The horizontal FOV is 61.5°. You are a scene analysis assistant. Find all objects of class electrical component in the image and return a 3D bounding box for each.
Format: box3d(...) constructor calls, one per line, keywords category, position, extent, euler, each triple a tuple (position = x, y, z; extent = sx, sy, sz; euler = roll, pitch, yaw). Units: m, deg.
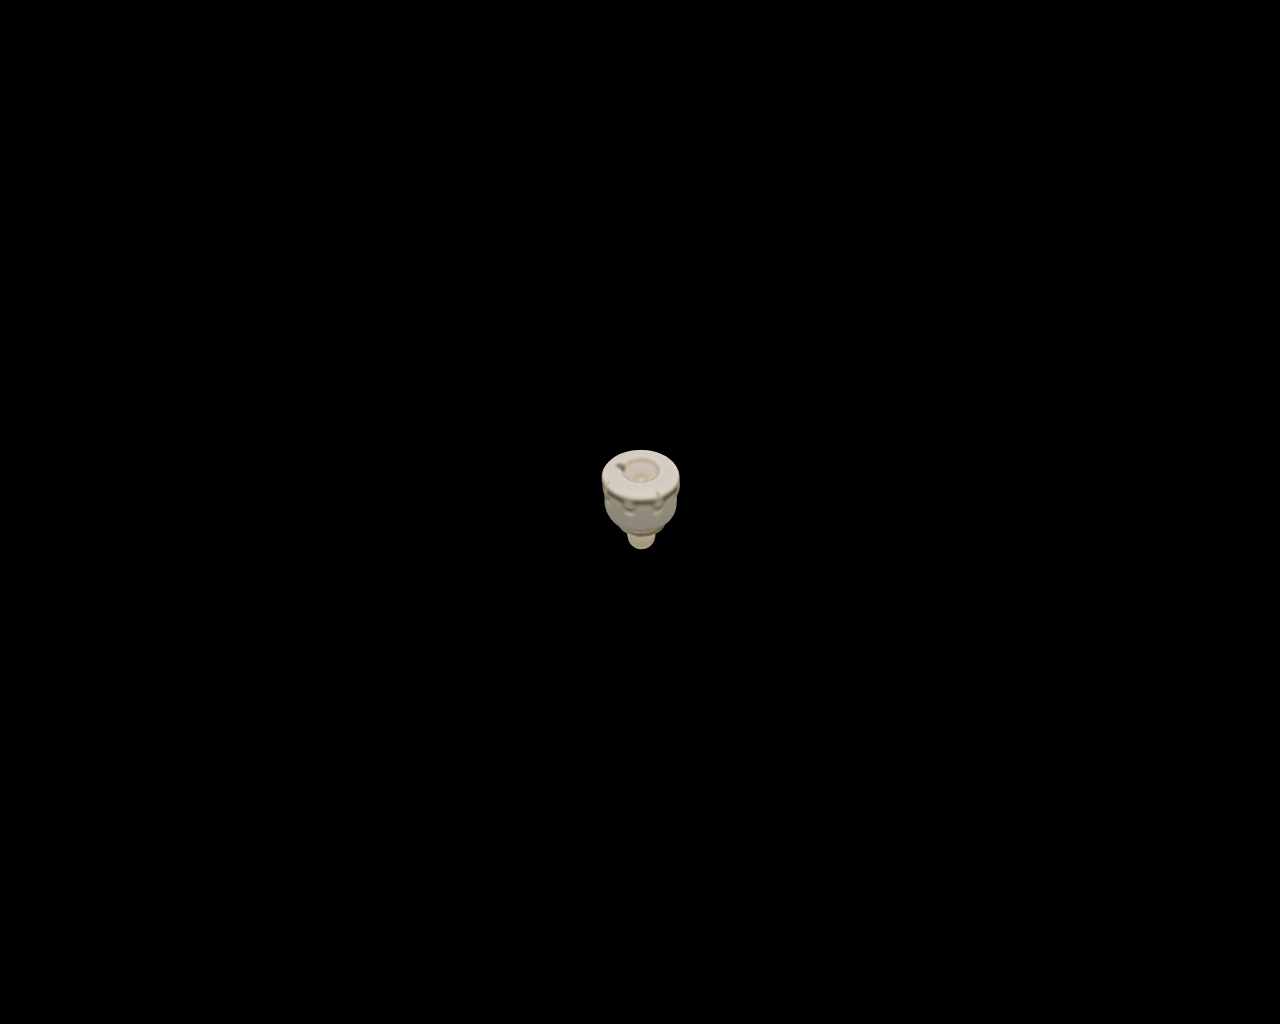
box3d(category="electrical component", position=(0.001, -0.003, 0.650), extent=(0.048, 0.062, 0.048), euler=(0, 42, 0))
